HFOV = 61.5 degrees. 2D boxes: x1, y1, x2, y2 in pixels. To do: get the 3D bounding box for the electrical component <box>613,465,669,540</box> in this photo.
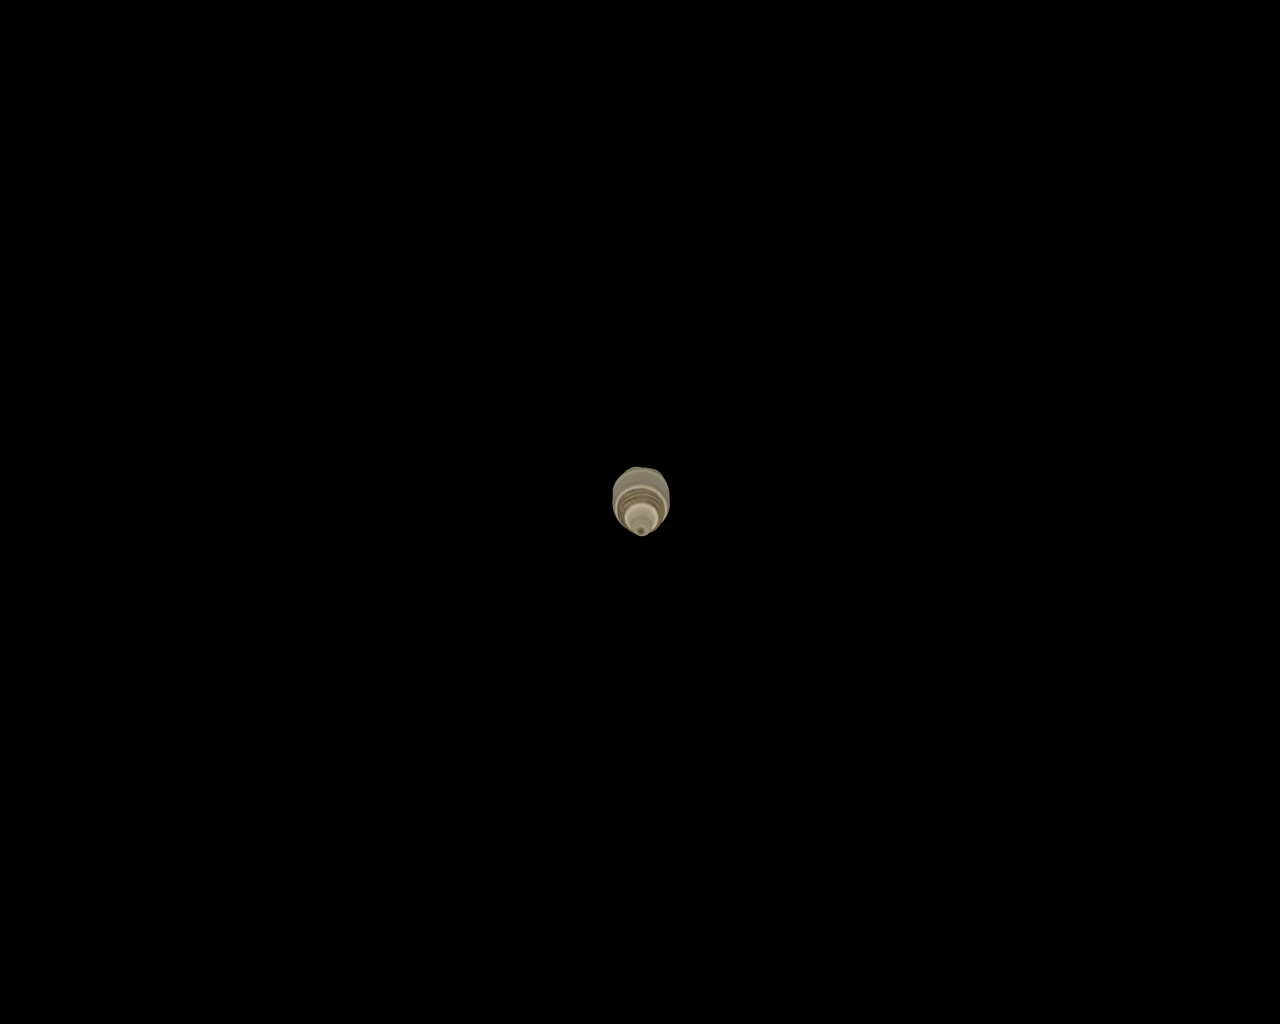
[{"bbox_3d":[0.001,-0.003,0.650,0.035,0.035,0.061,0,28,0],"label":"electrical component"}]
